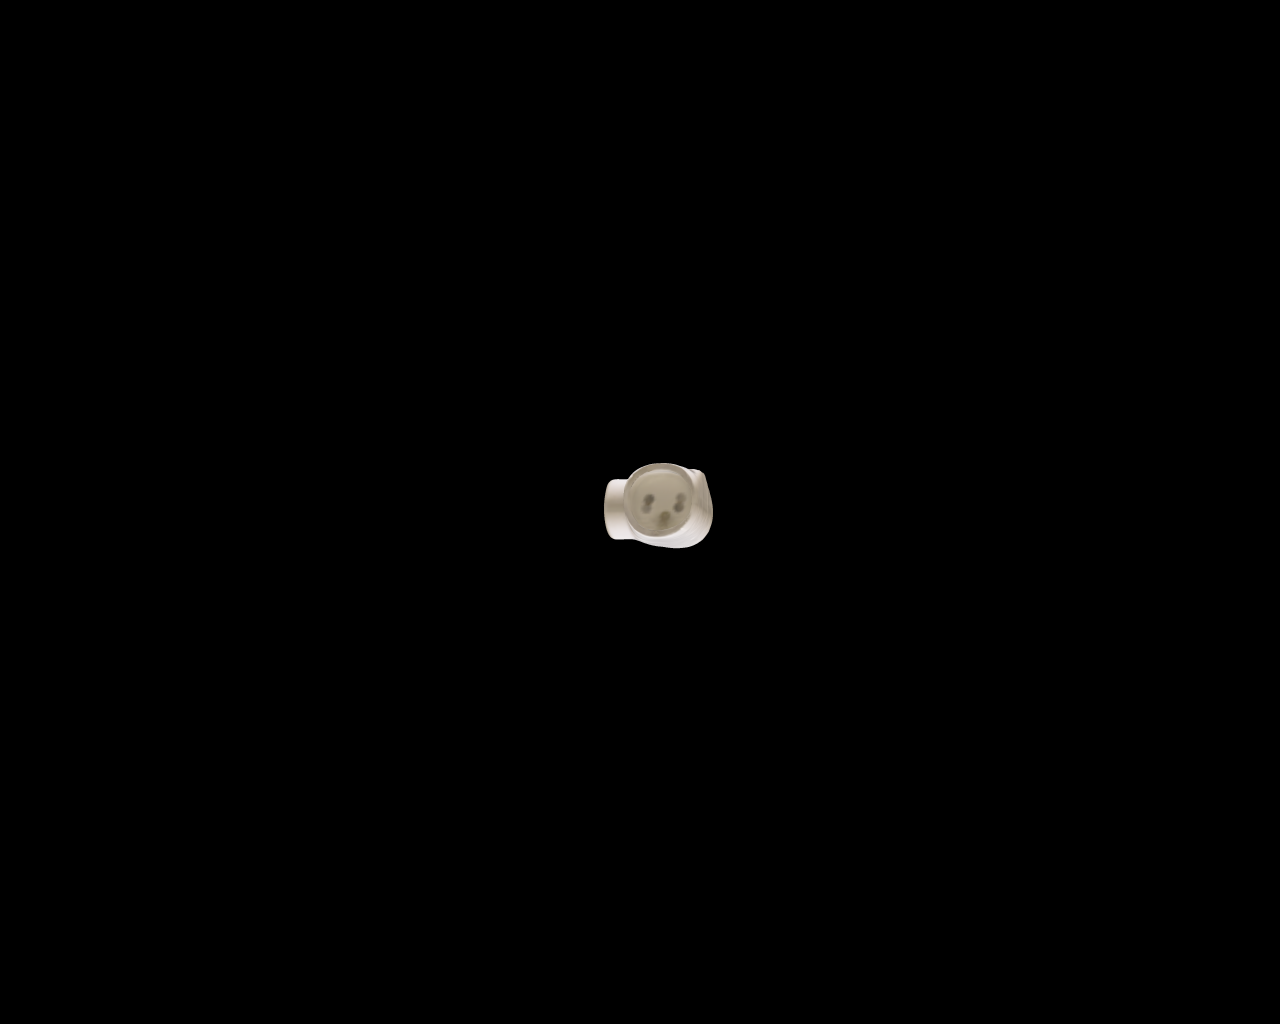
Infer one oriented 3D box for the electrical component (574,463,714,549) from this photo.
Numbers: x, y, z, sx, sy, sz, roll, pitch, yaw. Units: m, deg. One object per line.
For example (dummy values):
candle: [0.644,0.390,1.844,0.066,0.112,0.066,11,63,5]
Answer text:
electrical component: [0.001,-0.003,0.650,0.079,0.044,0.077,-1,-7,11]
